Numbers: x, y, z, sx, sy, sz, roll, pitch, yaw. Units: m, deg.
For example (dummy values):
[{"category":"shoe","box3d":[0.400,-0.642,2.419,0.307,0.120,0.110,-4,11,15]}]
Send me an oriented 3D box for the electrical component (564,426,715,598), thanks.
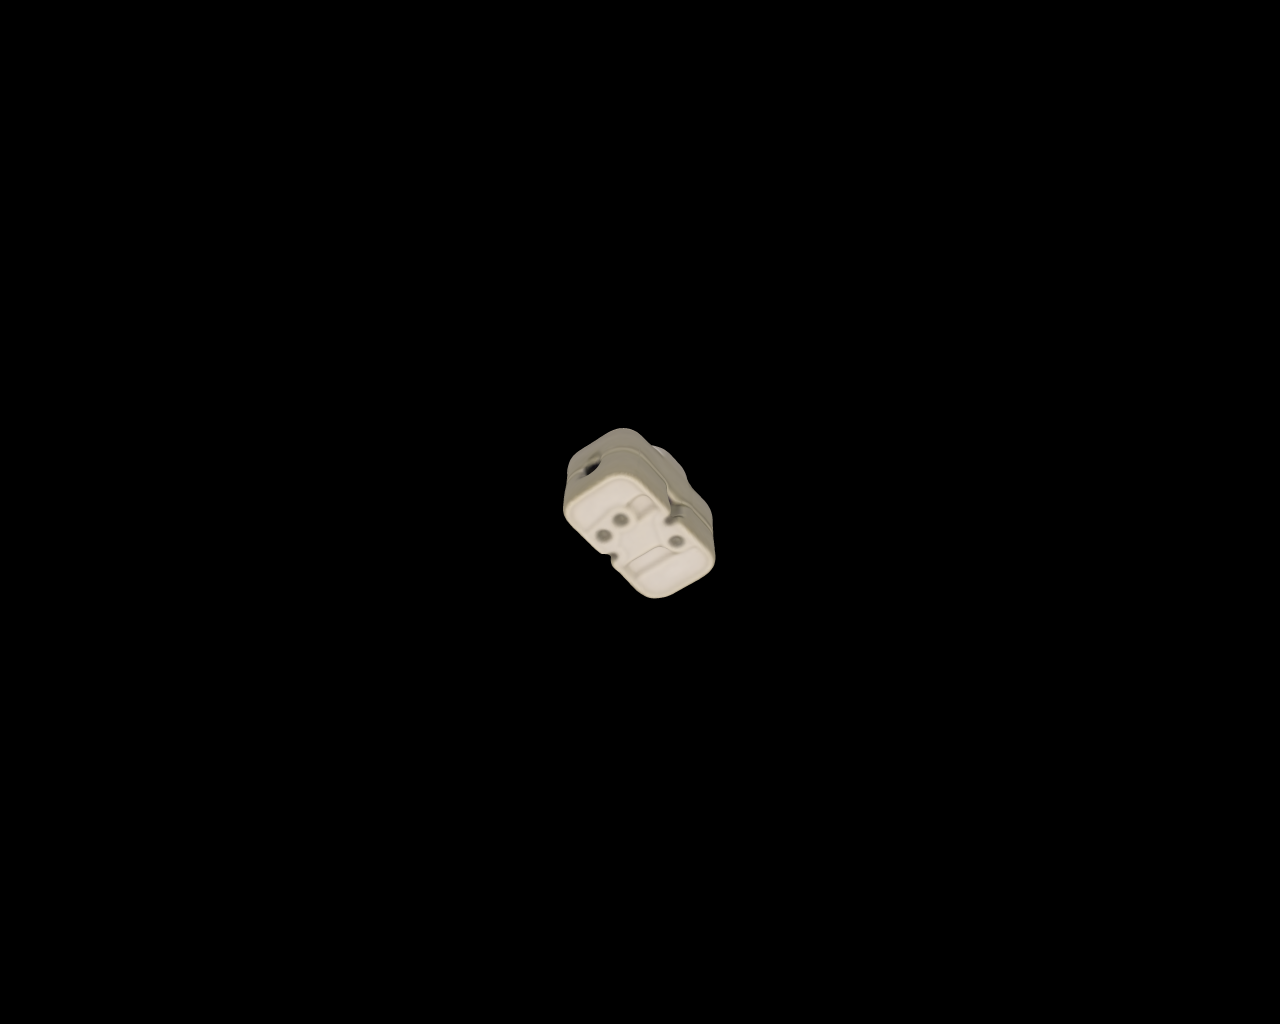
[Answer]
[{"category":"electrical component","box3d":[0.001,-0.003,0.650,0.053,0.095,0.059,-32,32,22]}]
